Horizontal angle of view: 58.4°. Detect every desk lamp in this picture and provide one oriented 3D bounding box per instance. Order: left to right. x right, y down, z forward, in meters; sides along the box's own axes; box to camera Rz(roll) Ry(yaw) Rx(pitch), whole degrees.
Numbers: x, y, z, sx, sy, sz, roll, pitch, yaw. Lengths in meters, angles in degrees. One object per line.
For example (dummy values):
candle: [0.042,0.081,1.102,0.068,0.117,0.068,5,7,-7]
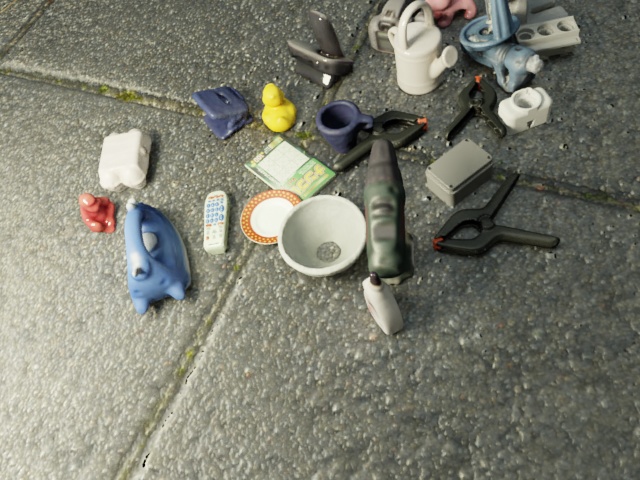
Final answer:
desk lamp: [0.417,-0.541,1.204,0.203,0.214,0.117,-21,58,1]

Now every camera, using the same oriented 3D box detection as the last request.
camera: [0.195,-0.503,1.301,0.142,0.101,0.137,17,65,22]

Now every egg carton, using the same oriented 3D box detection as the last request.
egg carton: [-0.429,-0.178,1.272,0.107,0.069,0.150,-9,59,8]

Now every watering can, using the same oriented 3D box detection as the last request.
watering can: [0.209,-0.403,1.183,0.172,0.194,0.101,18,66,22]

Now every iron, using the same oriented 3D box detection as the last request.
iron: [-0.337,0.003,1.102,0.118,0.142,0.258,-21,58,1]

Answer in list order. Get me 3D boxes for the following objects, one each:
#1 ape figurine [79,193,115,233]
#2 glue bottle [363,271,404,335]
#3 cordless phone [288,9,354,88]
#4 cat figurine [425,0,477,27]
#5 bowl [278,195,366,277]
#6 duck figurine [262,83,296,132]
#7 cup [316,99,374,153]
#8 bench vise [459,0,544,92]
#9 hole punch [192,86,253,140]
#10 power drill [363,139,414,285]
ape figurine: [-0.472,-0.063,1.201,0.076,0.092,0.078,22,67,24]
glue bottle: [0.097,0.092,0.931,0.037,0.173,0.078,-34,58,-7]
cordless phone: [-0.010,-0.442,1.262,0.147,0.185,0.094,29,70,26]
cat figurine: [0.291,-0.552,1.297,0.128,0.118,0.067,-21,58,0]
bowl: [0.010,0.004,1.061,0.167,0.075,0.167,-6,59,10]
duck figurine: [-0.097,-0.297,1.255,0.077,0.086,0.104,-18,58,2]
cup: [0.057,-0.224,1.172,0.117,0.095,0.092,3,61,15]
bench vise: [0.371,-0.422,1.142,0.206,0.220,0.121,31,71,27]
hole punch: [-0.217,-0.300,1.282,0.101,0.091,0.108,-37,59,-9]
power drill: [0.115,-0.025,0.974,0.075,0.209,0.229,-4,59,11]
